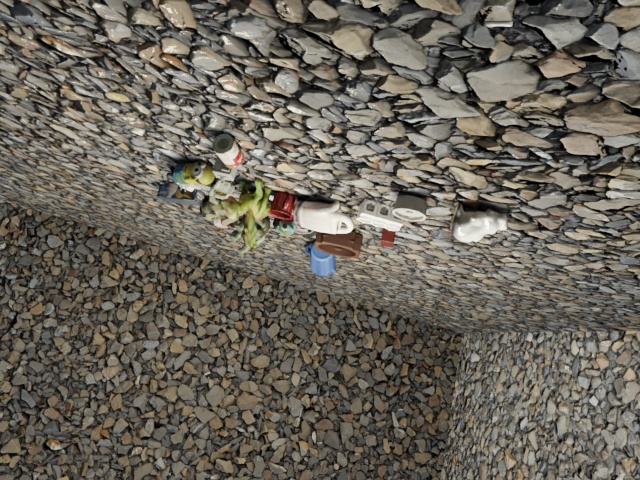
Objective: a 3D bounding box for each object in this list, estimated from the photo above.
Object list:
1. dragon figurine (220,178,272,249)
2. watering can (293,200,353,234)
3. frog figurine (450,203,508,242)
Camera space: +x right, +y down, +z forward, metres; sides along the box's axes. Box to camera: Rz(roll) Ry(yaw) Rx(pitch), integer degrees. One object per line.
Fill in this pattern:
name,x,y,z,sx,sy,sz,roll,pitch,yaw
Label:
dragon figurine,-0.248,-0.084,1.902,0.122,0.247,0.404,2,160,21
watering can,0.006,-0.094,1.875,0.225,0.105,0.343,11,166,14
frog figurine,0.492,-0.043,1.596,0.160,0.125,0.134,20,148,22
